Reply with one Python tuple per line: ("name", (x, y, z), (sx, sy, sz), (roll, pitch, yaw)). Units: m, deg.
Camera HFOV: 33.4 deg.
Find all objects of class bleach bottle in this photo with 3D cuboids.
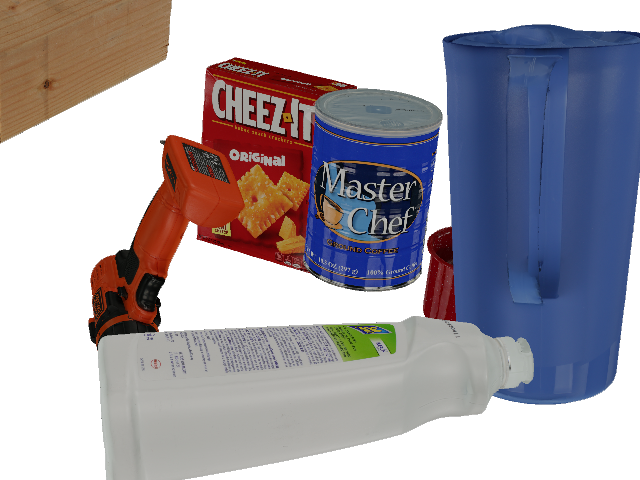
("bleach bottle", (0.003, 0.084, 0.609), (0.250, 0.068, 0.102), (-4, 21, -11))

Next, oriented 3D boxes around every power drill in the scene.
("power drill", (-0.131, 0.023, 0.867), (0.057, 0.188, 0.184), (20, 25, -30))

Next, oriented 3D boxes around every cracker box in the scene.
("cracker box", (-0.055, -0.085, 1.219), (0.164, 0.214, 0.072), (17, 27, 24))

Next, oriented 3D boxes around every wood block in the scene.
("wood block", (-0.231, -0.177, 0.928), (0.090, 0.091, 0.205), (30, 42, 21))

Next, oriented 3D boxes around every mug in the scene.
("mug", (0.142, 0.037, 1.065), (0.093, 0.081, 0.117), (-6, 32, -20))

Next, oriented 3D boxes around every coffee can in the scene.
("coffee can", (0.041, -0.043, 0.881), (0.103, 0.140, 0.103), (4, 25, -2))

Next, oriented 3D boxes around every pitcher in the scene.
("pitcher", (0.144, -0.017, 0.701), (0.149, 0.243, 0.145), (-10, 17, -27))
